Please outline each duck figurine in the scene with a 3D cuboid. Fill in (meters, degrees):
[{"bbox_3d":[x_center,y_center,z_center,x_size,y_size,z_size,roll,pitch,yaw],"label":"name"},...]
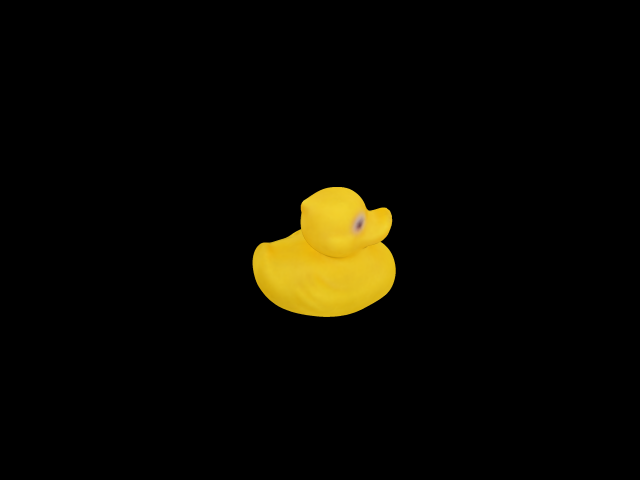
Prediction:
[{"bbox_3d":[0.004,0.001,0.400,0.104,0.086,0.077,-4,46,-4],"label":"duck figurine"}]
